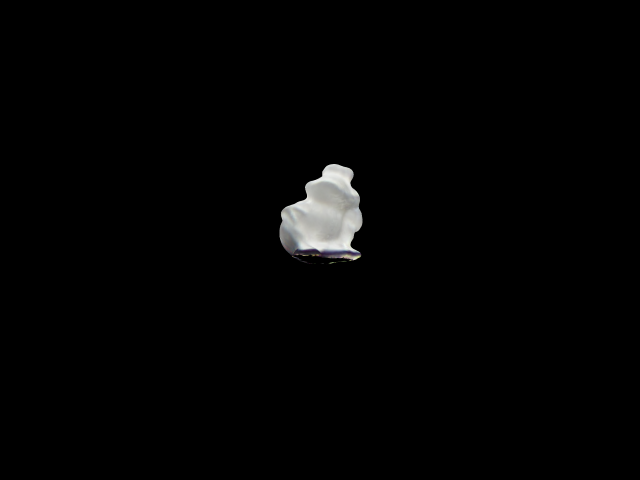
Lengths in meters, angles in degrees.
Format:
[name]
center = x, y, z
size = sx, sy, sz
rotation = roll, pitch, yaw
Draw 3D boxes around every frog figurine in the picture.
[frog figurine]
center = 0.003, -0.043, 0.850
size = 0.137, 0.161, 0.121
rotation = 1, -14, -3
